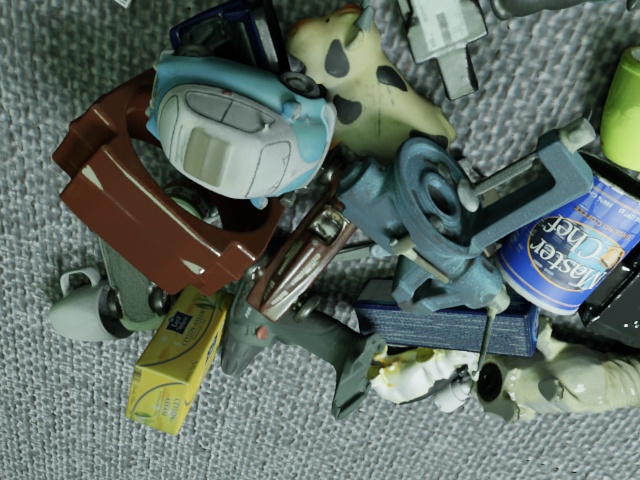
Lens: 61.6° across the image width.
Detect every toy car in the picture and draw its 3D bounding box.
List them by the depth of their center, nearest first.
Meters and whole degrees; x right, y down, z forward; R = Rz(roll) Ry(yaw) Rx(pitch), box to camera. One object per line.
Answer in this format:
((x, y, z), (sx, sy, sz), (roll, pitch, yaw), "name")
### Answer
((-0.072, -0.088, 0.439), (0.162, 0.103, 0.109), (22, 125, -8), "toy car")
((-0.001, -0.002, 0.578), (0.089, 0.053, 0.202), (40, 80, 1), "toy car")
((-0.236, 0.021, 0.674), (0.074, 0.056, 0.201), (-6, 107, 3), "toy car")

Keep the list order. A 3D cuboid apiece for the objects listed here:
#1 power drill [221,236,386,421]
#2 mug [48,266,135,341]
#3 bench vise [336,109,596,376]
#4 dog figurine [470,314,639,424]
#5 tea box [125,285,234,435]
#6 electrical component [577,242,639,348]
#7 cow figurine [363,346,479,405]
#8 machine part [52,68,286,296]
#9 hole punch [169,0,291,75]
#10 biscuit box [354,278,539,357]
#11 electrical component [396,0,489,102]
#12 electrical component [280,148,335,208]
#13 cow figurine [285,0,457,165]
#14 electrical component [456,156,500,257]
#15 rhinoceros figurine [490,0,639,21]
((-0.029, 0.126, 0.664), (0.208, 0.086, 0.231), (35, 120, 32), "power drill")
((-0.316, 0.089, 0.724), (0.107, 0.081, 0.109), (-13, 117, 22), "mug")
((0.140, -0.017, 0.481), (0.223, 0.129, 0.240), (47, 131, -10), "bench vise")
((0.308, 0.180, 0.668), (0.190, 0.121, 0.172), (17, 157, -20), "dog figurine")
((-0.172, 0.142, 0.676), (0.068, 0.170, 0.098), (21, 123, -1), "tea box")
((0.358, 0.060, 0.605), (0.134, 0.058, 0.114), (23, 119, -4), "electrical component")
((0.147, 0.161, 0.692), (0.167, 0.068, 0.098), (-27, 117, 26), "cow figurine")
((-0.139, -0.059, 0.537), (0.201, 0.201, 0.087), (44, 119, -16), "machine part")
((-0.074, -0.167, 0.512), (0.092, 0.116, 0.142), (-14, 119, 10), "hole punch")
((0.145, 0.088, 0.625), (0.203, 0.059, 0.062), (1, 120, 29), "biscuit box")
((0.118, -0.196, 0.503), (0.075, 0.048, 0.119), (-20, 115, 20), "electrical component")
((-0.013, -0.080, 0.576), (0.021, 0.094, 0.063), (33, 145, -18), "electrical component")
((0.050, -0.142, 0.525), (0.195, 0.085, 0.127), (35, 117, -15), "cow figurine")
((0.157, -0.029, 0.584), (0.102, 0.078, 0.045), (48, 152, -22), "electrical component")
((0.234, -0.225, 0.432), (0.191, 0.112, 0.073), (-1, 118, 19), "rhinoceros figurine")
